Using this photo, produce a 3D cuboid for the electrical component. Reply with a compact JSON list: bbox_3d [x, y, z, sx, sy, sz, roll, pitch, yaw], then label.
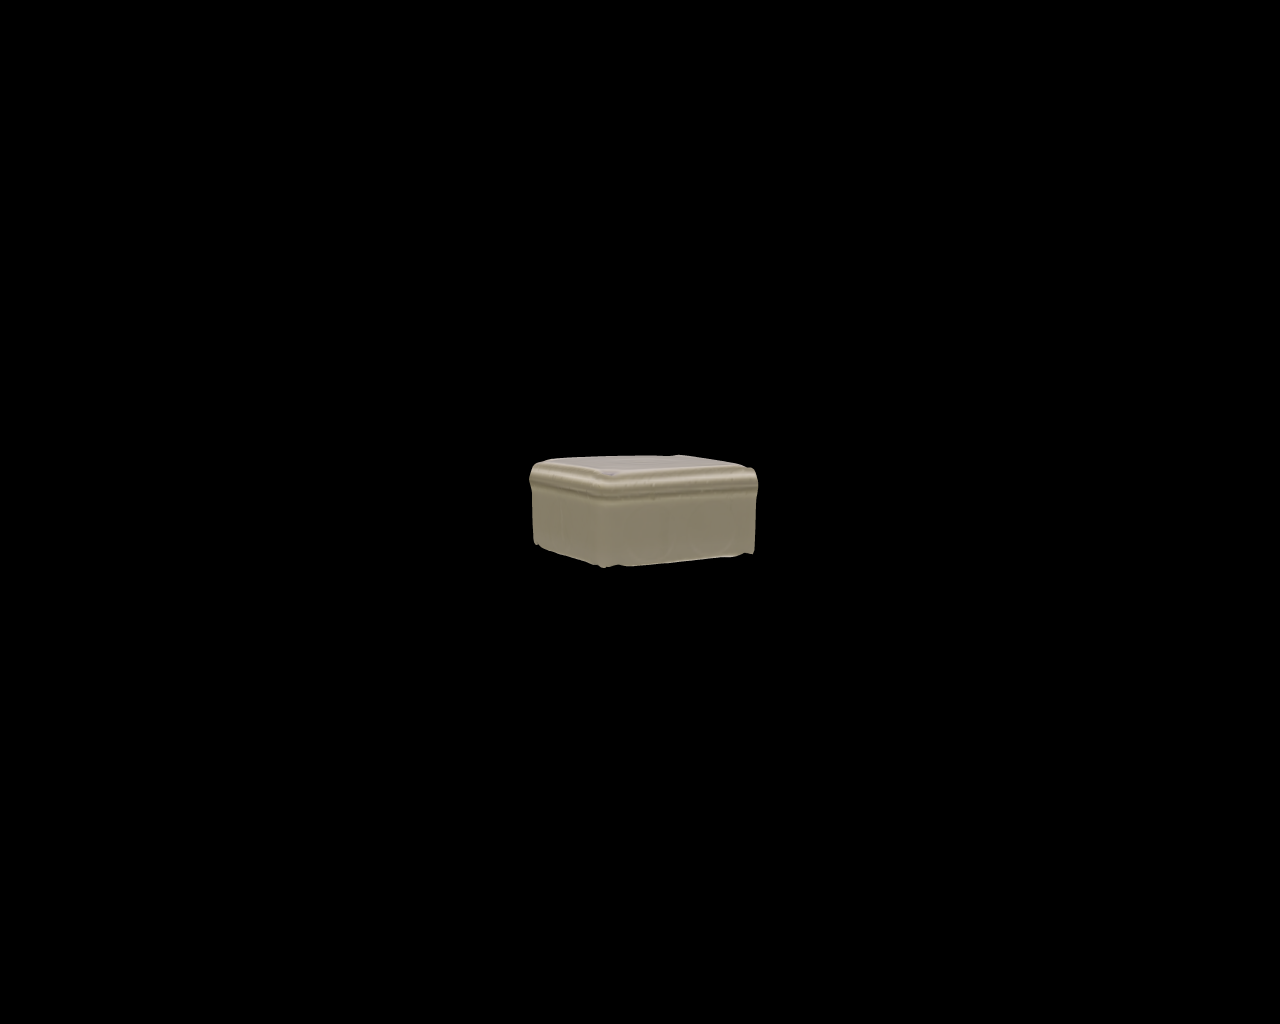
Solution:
[{"bbox_3d":[0.001,-0.003,0.650,0.109,0.056,0.109,-4,8,-27],"label":"electrical component"}]
